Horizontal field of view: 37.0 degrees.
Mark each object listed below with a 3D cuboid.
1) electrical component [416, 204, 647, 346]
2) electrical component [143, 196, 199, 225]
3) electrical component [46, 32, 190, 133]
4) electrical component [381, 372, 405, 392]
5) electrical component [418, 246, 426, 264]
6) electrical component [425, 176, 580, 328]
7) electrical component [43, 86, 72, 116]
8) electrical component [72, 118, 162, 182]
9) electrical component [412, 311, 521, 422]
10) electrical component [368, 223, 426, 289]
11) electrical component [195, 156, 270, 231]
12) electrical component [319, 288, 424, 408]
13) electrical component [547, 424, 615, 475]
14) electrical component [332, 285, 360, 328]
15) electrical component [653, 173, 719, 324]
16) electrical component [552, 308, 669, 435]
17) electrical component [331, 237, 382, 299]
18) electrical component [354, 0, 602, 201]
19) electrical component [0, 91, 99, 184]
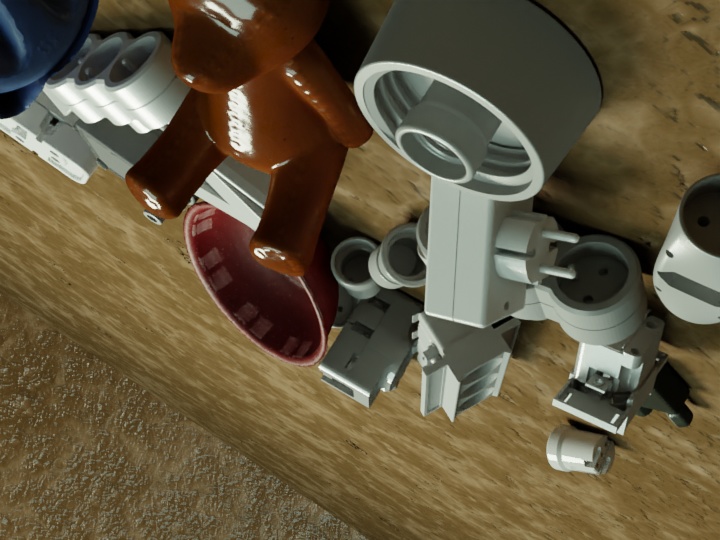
[{"bbox_3d":[0.103,0.006,0.637,0.138,0.052,0.073,22,160,30],"label":"electrical component"},{"bbox_3d":[-0.151,-0.066,0.868,0.043,0.062,0.043,29,163,10],"label":"electrical component"},{"bbox_3d":[-0.152,-0.119,0.738,0.138,0.052,0.073,13,154,48],"label":"electrical component"},{"bbox_3d":[0.022,0.087,1.025,0.043,0.043,0.081,28,163,14],"label":"electrical component"},{"bbox_3d":[0.066,-0.001,0.707,0.044,0.044,0.065,15,152,44],"label":"electrical component"},{"bbox_3d":[0.079,-0.013,0.563,0.076,0.083,0.047,13,-161,34],"label":"electrical component"},{"bbox_3d":[-0.228,-0.149,0.802,0.055,0.045,0.045,39,162,-20],"label":"electrical component"},{"bbox_3d":[-0.165,-0.099,0.815,0.096,0.061,0.061,35,165,20],"label":"electrical component"},{"bbox_3d":[0.075,0.065,0.822,0.063,0.079,0.121,58,171,19],"label":"electrical component"},{"bbox_3d":[0.029,-0.007,0.757,0.044,0.044,0.065,34,168,-6],"label":"electrical component"},{"bbox_3d":[-0.070,-0.062,0.739,0.096,0.061,0.062,38,162,-18],"label":"electrical component"},{"bbox_3d":[0.014,0.063,0.892,0.056,0.089,0.050,29,163,11],"label":"electrical component"},{"bbox_3d":[0.191,0.156,0.930,0.046,0.040,0.040,3,147,47],"label":"electrical component"},{"bbox_3d":[-0.048,0.019,0.955,0.079,0.044,0.077,39,162,-21],"label":"electrical component"},{"bbox_3d":[0.181,-0.001,0.498,0.079,0.043,0.077,26,162,17],"label":"electrical component"},{"bbox_3d":[0.156,0.057,0.656,0.042,0.081,0.063,22,131,26],"label":"electrical component"},{"bbox_3d":[0.000,0.000,0.829,0.040,0.040,0.046,28,168,14],"label":"electrical component"},{"bbox_3d":[0.048,-0.075,0.493,0.108,0.060,0.108,29,163,10],"label":"electrical component"},{"bbox_3d":[-0.247,-0.124,0.882,0.095,0.059,0.054,36,163,-13],"label":"electrical component"}]
